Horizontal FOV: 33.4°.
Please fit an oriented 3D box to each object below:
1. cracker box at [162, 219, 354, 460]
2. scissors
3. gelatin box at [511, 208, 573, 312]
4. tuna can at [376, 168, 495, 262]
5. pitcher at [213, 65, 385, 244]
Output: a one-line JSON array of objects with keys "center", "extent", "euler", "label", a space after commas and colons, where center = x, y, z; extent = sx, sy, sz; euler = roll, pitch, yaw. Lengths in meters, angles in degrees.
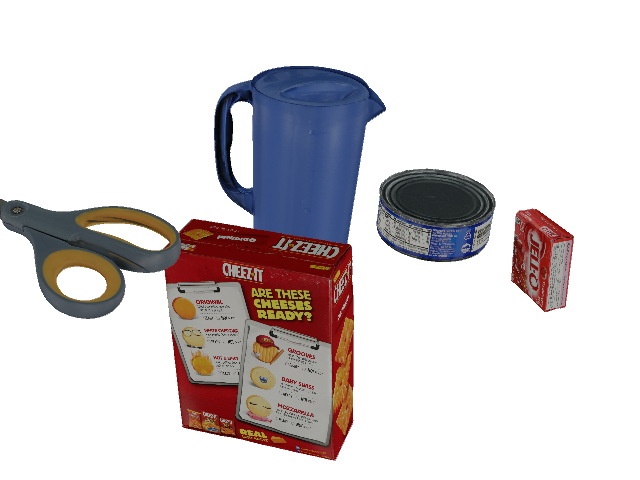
[{"center": [-0.054, 0.094, 1.014], "extent": [0.164, 0.214, 0.072], "euler": [9, 33, 17], "label": "cracker box"}, {"center": [-0.186, -0.001, 0.653], "extent": [0.202, 0.016, 0.096], "euler": [9, 44, 10], "label": "scissors"}, {"center": [0.237, 0.020, 1.147], "extent": [0.030, 0.089, 0.073], "euler": [-11, 29, -18], "label": "gelatin box"}, {"center": [0.085, -0.019, 0.791], "extent": [0.086, 0.034, 0.086], "euler": [3, 31, -2], "label": "tuna can"}, {"center": [-0.029, -0.070, 1.221], "extent": [0.144, 0.243, 0.149], "euler": [-20, 36, -40], "label": "pitcher"}]
